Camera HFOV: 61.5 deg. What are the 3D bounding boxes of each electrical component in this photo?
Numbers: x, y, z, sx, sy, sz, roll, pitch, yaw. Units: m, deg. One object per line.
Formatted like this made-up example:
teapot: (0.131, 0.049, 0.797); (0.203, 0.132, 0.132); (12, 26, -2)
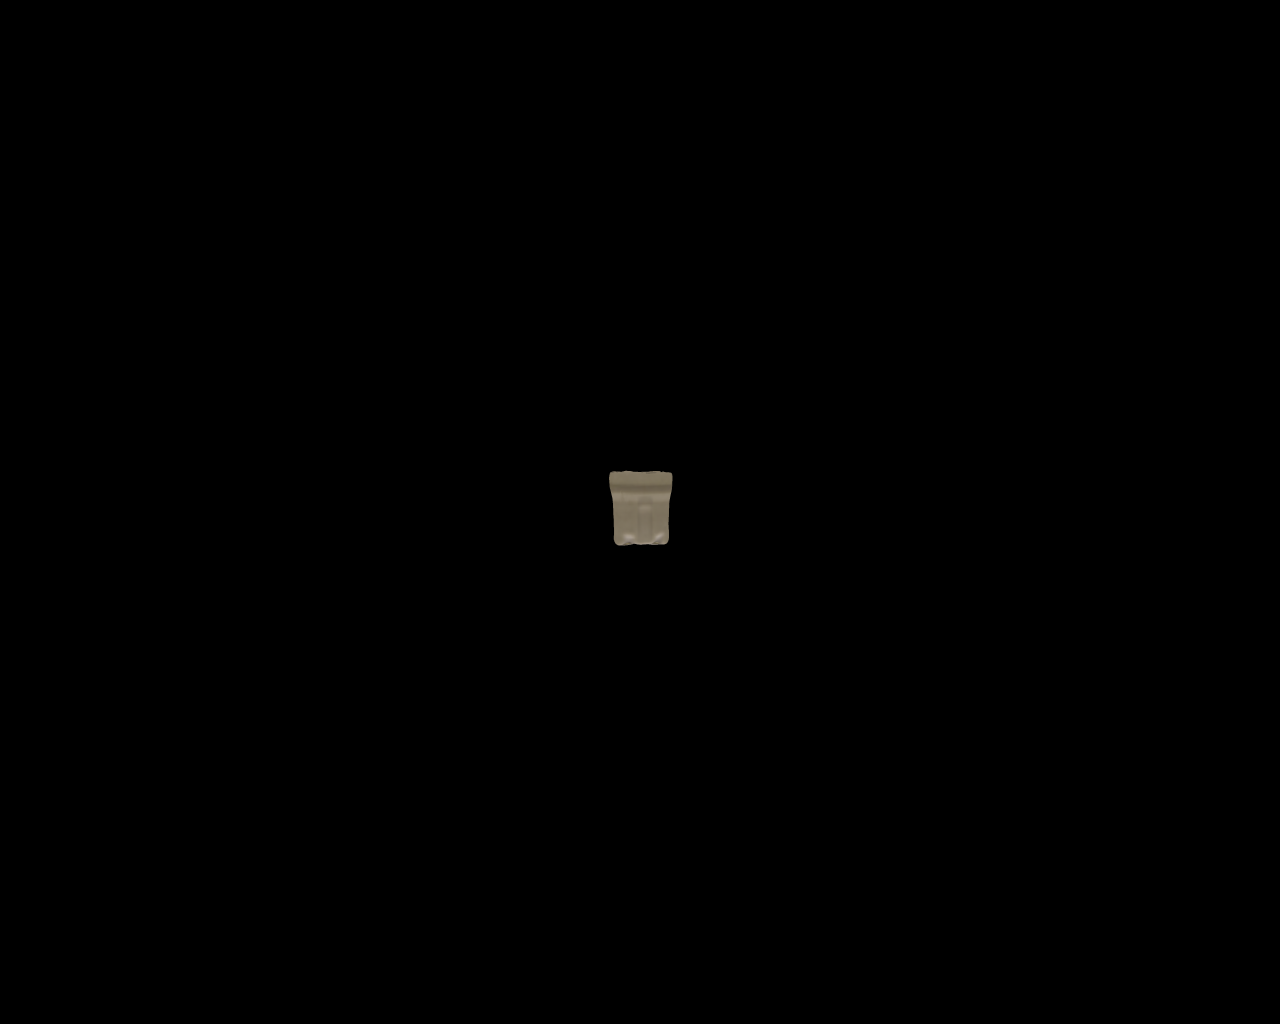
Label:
electrical component: (0.001, -0.003, 0.650); (0.040, 0.046, 0.040); (0, 4, 0)
